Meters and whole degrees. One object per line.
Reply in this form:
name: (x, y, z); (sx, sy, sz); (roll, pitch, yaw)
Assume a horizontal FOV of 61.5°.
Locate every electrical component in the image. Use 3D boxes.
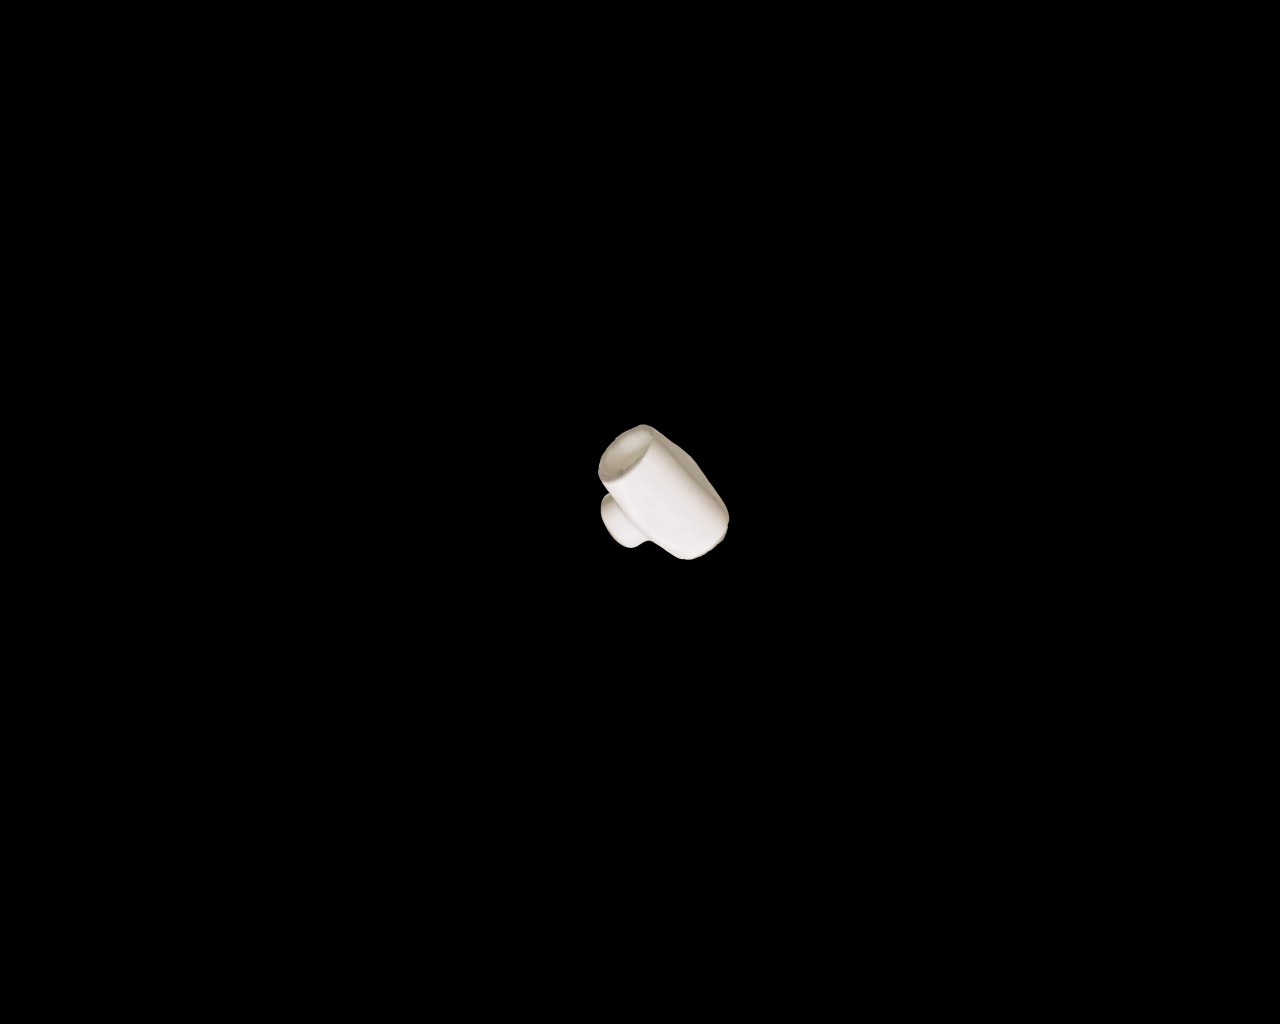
electrical component: (0.001, -0.003, 0.650); (0.079, 0.077, 0.044); (-32, 32, 22)
